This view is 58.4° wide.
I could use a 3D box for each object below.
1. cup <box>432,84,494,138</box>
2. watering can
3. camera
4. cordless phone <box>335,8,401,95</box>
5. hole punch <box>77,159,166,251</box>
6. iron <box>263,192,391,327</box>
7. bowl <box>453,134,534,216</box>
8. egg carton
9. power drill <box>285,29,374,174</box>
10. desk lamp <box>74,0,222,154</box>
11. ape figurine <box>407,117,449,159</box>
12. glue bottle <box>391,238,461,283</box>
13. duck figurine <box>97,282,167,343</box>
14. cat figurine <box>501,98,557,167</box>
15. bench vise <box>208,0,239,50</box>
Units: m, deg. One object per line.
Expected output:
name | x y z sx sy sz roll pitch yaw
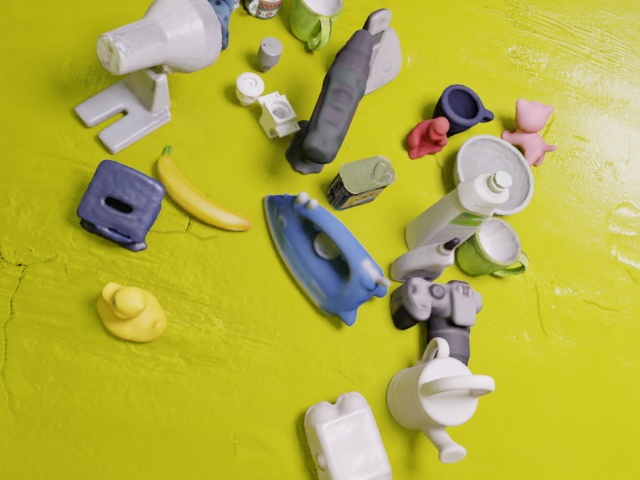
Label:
cup | 0.269 -0.238 1.119 0.118 0.094 0.092 13 66 -14
watering can | 0.185 0.233 0.848 0.101 0.193 0.173 -14 75 -23
camera | 0.200 0.139 0.943 0.143 0.100 0.137 10 67 -16
cordless phone | 0.110 -0.362 1.059 0.148 0.184 0.094 -37 84 -27
hole punch | -0.292 -0.049 0.847 0.109 0.091 0.101 25 63 -9
iron | 0.008 0.003 0.905 0.119 0.141 0.258 -39 86 -27
bowl | 0.319 -0.112 1.098 0.168 0.074 0.167 7 67 -17
egg carton | 0.039 0.306 0.838 0.107 0.069 0.150 -14 75 -24
power drill | 0.013 -0.209 0.952 0.076 0.208 0.230 22 64 -10
desk lamp | -0.262 -0.260 0.872 0.118 0.213 0.203 46 62 2
ape figurine | 0.211 -0.200 1.085 0.078 0.092 0.076 20 64 -11
glue bottle | 0.182 0.031 0.938 0.078 0.173 0.037 10 66 -15
duck figurine | -0.263 0.096 0.803 0.104 0.086 0.077 35 62 -4
cat figurine | 0.431 -0.223 1.158 0.067 0.117 0.128 -22 78 -25
bench vise | -0.154 -0.449 0.981 0.122 0.219 0.207 -4 71 -21
